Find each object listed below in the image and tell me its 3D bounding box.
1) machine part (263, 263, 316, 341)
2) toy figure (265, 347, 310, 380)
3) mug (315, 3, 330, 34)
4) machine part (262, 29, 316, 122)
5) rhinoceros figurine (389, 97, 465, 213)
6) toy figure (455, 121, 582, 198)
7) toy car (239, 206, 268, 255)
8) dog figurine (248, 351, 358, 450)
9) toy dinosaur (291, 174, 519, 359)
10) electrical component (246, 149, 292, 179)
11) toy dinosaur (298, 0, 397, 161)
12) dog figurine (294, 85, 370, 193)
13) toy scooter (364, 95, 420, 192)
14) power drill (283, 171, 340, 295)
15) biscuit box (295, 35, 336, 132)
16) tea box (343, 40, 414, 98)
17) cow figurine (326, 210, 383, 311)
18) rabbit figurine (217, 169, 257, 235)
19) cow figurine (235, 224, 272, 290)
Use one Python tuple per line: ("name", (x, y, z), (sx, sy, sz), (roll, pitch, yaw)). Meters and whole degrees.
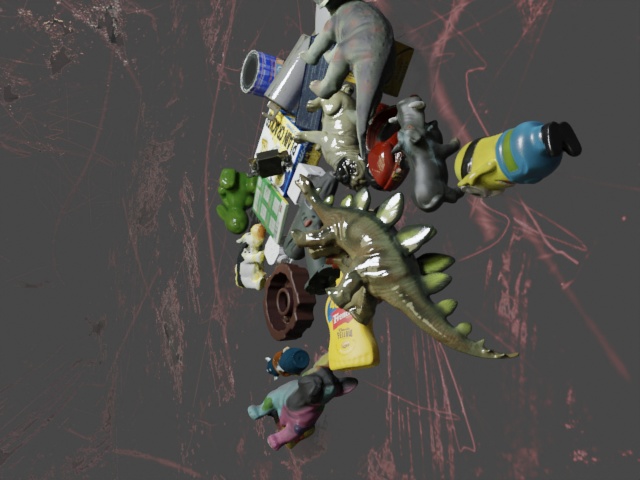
("machine part", (-0.072, 0.143, 1.241), (0.179, 0.056, 0.179), (-13, 74, 57))
("toy figure", (-0.075, 0.281, 1.219), (0.154, 0.058, 0.064), (-34, 50, 56))
("mug", (0.038, -0.458, 1.171), (0.110, 0.081, 0.107), (21, 113, 40))
("machine part", (-0.054, -0.383, 1.248), (0.243, 0.079, 0.079), (-57, 36, 5))
("rhinoceros figurine", (0.165, -0.136, 0.868), (0.073, 0.112, 0.190), (-24, 72, 56))
("toy figure", (0.263, -0.114, 0.738), (0.180, 0.082, 0.089), (-28, 42, 61))
("toy car", (-0.168, -0.009, 1.423), (0.074, 0.056, 0.201), (41, 118, 60))
("dog figurine", (-0.020, 0.319, 1.086), (0.219, 0.191, 0.108), (-40, 65, 10))
("toy dinosaur", (0.102, 0.038, 0.865), (0.198, 0.105, 0.472), (-42, 62, 9))
("electrical component", (-0.116, -0.169, 1.211), (0.078, 0.102, 0.045), (92, 164, -49))
("toy dinosaur", (0.068, -0.339, 0.938), (0.192, 0.131, 0.405), (-50, 51, 38))
("dog figurine", (0.063, -0.205, 1.074), (0.191, 0.121, 0.172), (40, 119, 35))
("toy scooter", (0.135, -0.183, 0.960), (0.135, 0.075, 0.184), (-33, 52, 50))
("power drill", (-0.002, -0.003, 1.137), (0.232, 0.086, 0.207), (-54, 46, 40))
("biscuit box", (-0.005, -0.338, 1.170), (0.059, 0.063, 0.202), (-56, -17, -58))
("tea box", (0.097, -0.346, 1.053), (0.170, 0.068, 0.098), (43, 118, 53))
("cow figurine", (0.080, 0.039, 0.982), (0.127, 0.085, 0.195), (13, 80, 22))
("rabbit figurine", (-0.236, -0.096, 1.484), (0.159, 0.121, 0.170), (-17, 67, 62))
("cow figurine", (-0.173, 0.041, 1.353), (0.098, 0.068, 0.167), (3, 99, 27))
